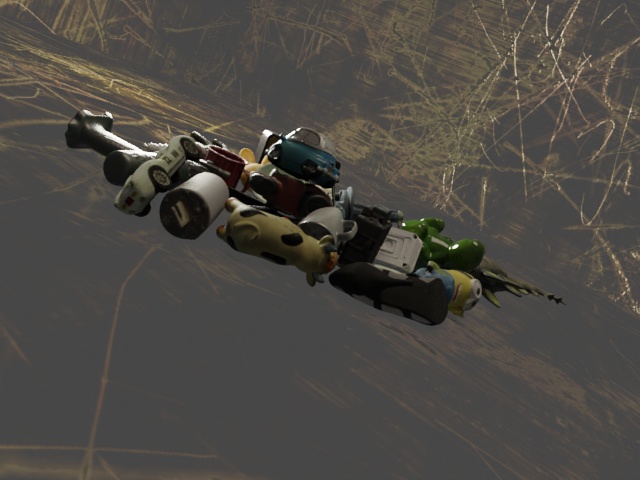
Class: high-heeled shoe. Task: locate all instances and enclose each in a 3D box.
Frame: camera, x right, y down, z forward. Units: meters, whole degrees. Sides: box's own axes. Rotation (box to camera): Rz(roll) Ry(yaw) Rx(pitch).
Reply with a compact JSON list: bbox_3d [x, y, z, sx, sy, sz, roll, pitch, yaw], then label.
[{"bbox_3d":[0.125,0.095,0.923,0.145,0.086,0.248,-1,-21,30],"label":"high-heeled shoe"}]

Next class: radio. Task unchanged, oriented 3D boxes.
[{"bbox_3d":[-0.071,-0.206,1.512,0.229,0.131,0.073,20,14,-23],"label":"radio"}]

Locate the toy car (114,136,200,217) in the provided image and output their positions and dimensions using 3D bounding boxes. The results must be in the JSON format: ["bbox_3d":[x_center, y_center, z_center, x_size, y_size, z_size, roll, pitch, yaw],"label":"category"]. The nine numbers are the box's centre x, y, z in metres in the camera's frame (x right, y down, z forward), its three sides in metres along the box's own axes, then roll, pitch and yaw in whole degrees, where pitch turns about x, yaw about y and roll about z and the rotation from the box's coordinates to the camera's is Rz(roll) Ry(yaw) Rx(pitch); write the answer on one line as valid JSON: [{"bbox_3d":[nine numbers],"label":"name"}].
[{"bbox_3d":[-0.246,-0.103,0.825,0.056,0.073,0.202,41,30,-15],"label":"toy car"}]

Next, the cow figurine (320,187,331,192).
[{"bbox_3d":[-0.014,-0.109,1.398,0.098,0.068,0.168,10,19,-31],"label":"cow figurine"}]

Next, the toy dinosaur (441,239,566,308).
[{"bbox_3d":[0.393,0.084,1.329,0.471,0.105,0.199,11,25,-19],"label":"toy dinosaur"}]

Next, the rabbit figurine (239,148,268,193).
[{"bbox_3d":[-0.132,-0.166,1.307,0.163,0.121,0.173,28,32,22],"label":"rabbit figurine"}]

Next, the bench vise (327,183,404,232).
[{"bbox_3d":[0.076,-0.061,1.212,0.241,0.128,0.223,5,-3,-6],"label":"bench vise"}]

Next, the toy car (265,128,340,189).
[{"bbox_3d":[-0.025,-0.172,1.077,0.162,0.103,0.109,23,-1,39],"label":"toy car"}]

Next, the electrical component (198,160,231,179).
[{"bbox_3d":[-0.230,-0.128,1.072,0.094,0.063,0.021,22,14,-10],"label":"electrical component"}]

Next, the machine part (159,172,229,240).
[{"bbox_3d":[-0.193,-0.057,0.847,0.079,0.079,0.243,24,13,-7],"label":"machine part"}]

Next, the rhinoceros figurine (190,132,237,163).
[{"bbox_3d":[-0.265,-0.189,1.248,0.112,0.073,0.190,41,15,16],"label":"rhinoceros figurine"}]

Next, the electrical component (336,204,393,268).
[{"bbox_3d":[0.091,-0.005,1.036,0.058,0.134,0.115,28,16,10],"label":"electrical component"}]

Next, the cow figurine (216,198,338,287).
[{"bbox_3d":[-0.055,0.005,0.845,0.195,0.085,0.127,21,8,-28],"label":"cow figurine"}]

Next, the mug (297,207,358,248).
[{"bbox_3d":[0.015,-0.021,0.972,0.110,0.080,0.107,-11,24,24],"label":"mug"}]

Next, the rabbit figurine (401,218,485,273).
[{"bbox_3d":[0.264,0.035,1.158,0.170,0.159,0.121,12,4,37],"label":"rabbit figurine"}]

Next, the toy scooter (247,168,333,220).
[{"bbox_3d":[-0.065,-0.095,1.076,0.184,0.075,0.135,24,8,-21],"label":"toy scooter"}]

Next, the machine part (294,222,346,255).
[{"bbox_3d":[-0.002,-0.003,1.071,0.084,0.039,0.139,40,18,32],"label":"machine part"}]

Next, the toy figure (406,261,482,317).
[{"bbox_3d":[0.238,0.089,1.044,0.180,0.082,0.089,9,38,-31],"label":"toy figure"}]

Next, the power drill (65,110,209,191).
[{"bbox_3d":[-0.333,-0.151,0.970,0.207,0.086,0.232,36,18,11],"label":"power drill"}]
